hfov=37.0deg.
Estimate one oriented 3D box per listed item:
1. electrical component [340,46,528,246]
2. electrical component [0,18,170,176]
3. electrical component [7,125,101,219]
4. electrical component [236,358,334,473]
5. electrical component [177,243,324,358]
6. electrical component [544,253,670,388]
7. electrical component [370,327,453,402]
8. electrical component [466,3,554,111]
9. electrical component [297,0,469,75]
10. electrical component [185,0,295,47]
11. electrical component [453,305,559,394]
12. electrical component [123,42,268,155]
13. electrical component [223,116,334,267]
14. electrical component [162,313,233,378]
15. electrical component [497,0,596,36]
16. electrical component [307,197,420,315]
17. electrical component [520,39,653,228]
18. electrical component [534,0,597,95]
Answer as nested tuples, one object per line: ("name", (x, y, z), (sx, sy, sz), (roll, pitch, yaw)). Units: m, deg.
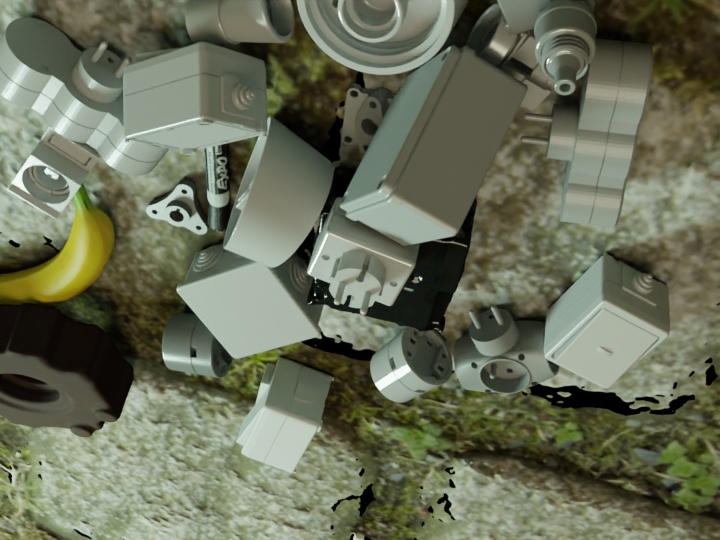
("electrical component", (0.045, -0.076, 0.690), (0.056, 0.108, 0.109), (29, 171, -12))
("electrical component", (-0.188, -0.131, 0.761), (0.138, 0.052, 0.074), (34, 131, -18))
("electrical component", (-0.226, -0.081, 0.810), (0.042, 0.063, 0.081), (33, 132, -19))
("electrical component", (-0.072, 0.134, 0.976), (0.061, 0.061, 0.096), (21, 134, -6))
("electrical component", (-0.086, 0.018, 0.879), (0.100, 0.048, 0.099), (-17, 127, 27))
("electrical component", (0.192, 0.039, 0.822), (0.062, 0.061, 0.096), (27, 133, -12))
("electrical component", (0.042, 0.080, 0.903), (0.055, 0.055, 0.047), (36, 134, -19))
("electrical component", (0.101, -0.140, 0.689), (0.055, 0.048, 0.066), (25, 134, -20))
("electrical component", (0.013, -0.172, 0.664), (0.108, 0.060, 0.108), (8, 131, 10))
("electrical component", (-0.082, -0.167, 0.711), (0.065, 0.044, 0.044), (-5, 131, 24))
("electrical component", (0.113, 0.058, 0.871), (0.077, 0.044, 0.079), (-13, 128, 24))
("electrical component", (-0.107, -0.119, 0.725), (0.096, 0.061, 0.062), (-7, 172, 38))
("electrical component", (-0.065, -0.054, 0.774), (0.064, 0.099, 0.099), (29, 133, -22))
("electrical component", (-0.140, 0.064, 0.932), (0.047, 0.055, 0.055), (4, 133, 15))
("electrical component", (0.106, -0.188, 0.630), (0.061, 0.061, 0.096), (-14, 128, 25))
("electrical component", (0.000, 0.000, 0.742), (0.066, 0.076, 0.047), (21, 134, -7))
("electrical component", (0.145, -0.091, 0.718), (0.074, 0.052, 0.138), (8, 134, 7))
("electrical component", (0.115, -0.122, 0.601), (0.035, 0.061, 0.035), (5, 142, 4))
